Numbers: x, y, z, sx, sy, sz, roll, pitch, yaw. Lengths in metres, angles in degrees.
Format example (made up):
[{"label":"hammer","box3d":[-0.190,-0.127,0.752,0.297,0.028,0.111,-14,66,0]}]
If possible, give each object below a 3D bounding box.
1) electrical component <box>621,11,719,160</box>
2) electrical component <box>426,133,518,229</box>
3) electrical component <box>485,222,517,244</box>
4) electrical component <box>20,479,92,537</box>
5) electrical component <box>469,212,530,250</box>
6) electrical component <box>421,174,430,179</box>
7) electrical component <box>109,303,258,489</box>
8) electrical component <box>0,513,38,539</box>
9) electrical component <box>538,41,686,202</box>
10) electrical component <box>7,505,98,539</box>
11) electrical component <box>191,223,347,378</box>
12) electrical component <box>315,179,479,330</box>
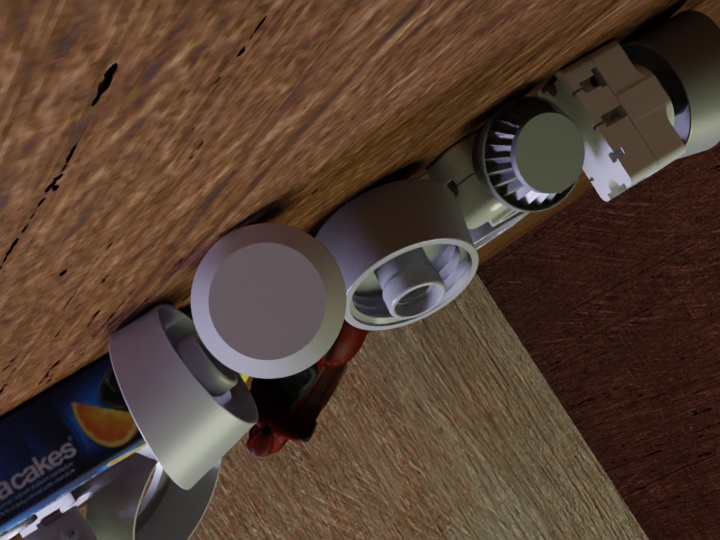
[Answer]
[{"label":"electrical component","box3d":[0.224,-0.129,0.770,0.064,0.099,0.099,-24,172,-20]},{"label":"electrical component","box3d":[0.104,-0.072,0.771,0.095,0.059,0.054,-30,175,-27]},{"label":"electrical component","box3d":[0.083,-0.040,0.973,0.113,0.057,0.078,-33,175,4]},{"label":"electrical component","box3d":[-0.249,0.165,0.868,0.079,0.063,0.121,-28,174,-43]},{"label":"electrical component","box3d":[0.078,-0.043,0.879,0.108,0.060,0.108,-32,175,-3]},{"label":"electrical component","box3d":[0.031,-0.033,0.805,0.081,0.042,0.064,-33,177,14]},{"label":"electrical component","box3d":[-0.108,0.071,0.630,0.064,0.099,0.099,-39,175,5]},{"label":"electrical component","box3d":[-0.291,0.179,0.757,0.108,0.060,0.108,-33,175,-3]},{"label":"electrical component","box3d":[0.173,-0.102,0.730,0.056,0.089,0.050,-30,175,-14]},{"label":"electrical component","box3d":[-0.242,0.224,0.763,0.121,0.063,0.079,-31,175,-28]},{"label":"electrical component","box3d":[-0.047,0.015,0.573,0.080,0.080,0.051,-33,-179,2]},{"label":"electrical component","box3d":[0.028,-0.003,0.722,0.108,0.060,0.108,-18,148,-12]}]
